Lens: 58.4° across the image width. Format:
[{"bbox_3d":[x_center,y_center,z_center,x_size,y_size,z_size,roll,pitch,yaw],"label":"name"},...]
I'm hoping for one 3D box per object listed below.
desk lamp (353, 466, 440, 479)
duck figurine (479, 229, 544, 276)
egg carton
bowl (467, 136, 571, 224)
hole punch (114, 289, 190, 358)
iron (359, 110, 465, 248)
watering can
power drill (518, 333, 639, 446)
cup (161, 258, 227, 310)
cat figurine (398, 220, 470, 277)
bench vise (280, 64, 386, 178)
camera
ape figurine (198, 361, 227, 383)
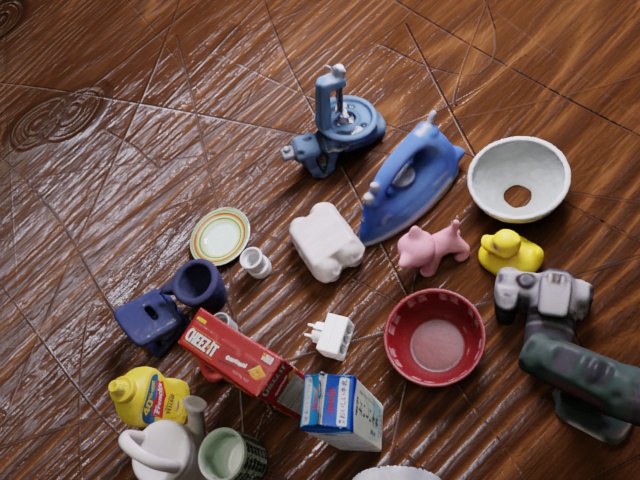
[{"bbox_3d":[0.111,0.406,0.732,0.117,0.214,0.203,-9,62,14],"label":"desk lamp"},{"bbox_3d":[0.312,0.015,0.939,0.104,0.086,0.077,8,67,22],"label":"duck figurine"},{"bbox_3d":[0.010,0.004,1.055,0.107,0.069,0.150,-35,59,-1],"label":"egg carton"},{"bbox_3d":[0.342,-0.092,0.990,0.167,0.075,0.167,-8,62,15],"label":"bowl"},{"bbox_3d":[-0.316,0.148,1.079,0.101,0.091,0.108,-46,59,-7],"label":"hole punch"},{"bbox_3d":[0.142,-0.109,1.026,0.118,0.142,0.258,36,79,30],"label":"iron"},{"bbox_3d":[-0.240,0.328,0.901,0.100,0.194,0.173,6,66,21],"label":"watering can"},{"bbox_3d":[0.375,0.206,0.749,0.228,0.209,0.076,25,74,28],"label":"power drill"},{"bbox_3d":[-0.227,0.096,1.073,0.117,0.095,0.091,-13,61,12],"label":"cup"},{"bbox_3d":[0.184,0.008,0.967,0.128,0.118,0.067,-29,59,3],"label":"cat figurine"},{"bbox_3d":[0.019,-0.215,1.076,0.207,0.220,0.121,-44,59,-7],"label":"bench vise"},{"bbox_3d":[0.333,0.117,0.871,0.142,0.101,0.137,7,67,22],"label":"camera"},{"bbox_3d":[-0.187,0.205,1.006,0.076,0.092,0.078,32,77,29],"label":"ape figurine"}]
